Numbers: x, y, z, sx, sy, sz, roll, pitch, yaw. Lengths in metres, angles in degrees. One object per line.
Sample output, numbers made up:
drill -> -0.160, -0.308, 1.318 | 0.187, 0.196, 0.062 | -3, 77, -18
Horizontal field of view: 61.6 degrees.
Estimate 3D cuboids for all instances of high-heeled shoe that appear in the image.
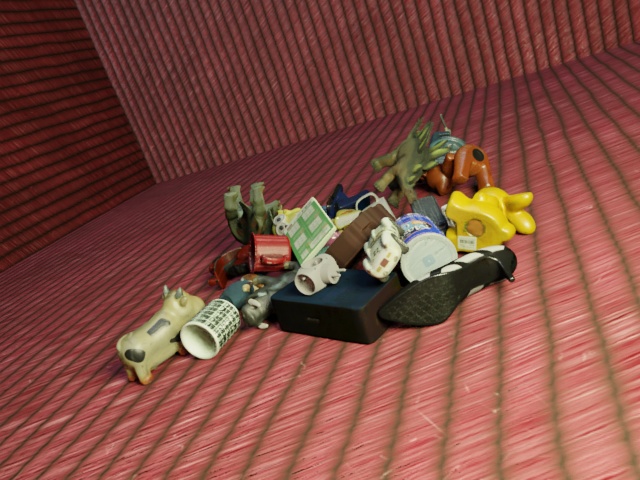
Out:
high-heeled shoe -> 0.212, 0.066, 0.899 | 0.249, 0.086, 0.145 | -14, 15, 5

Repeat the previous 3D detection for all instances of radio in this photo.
radio -> 0.032, 0.110, 0.966 | 0.230, 0.073, 0.131 | 1, 26, 44

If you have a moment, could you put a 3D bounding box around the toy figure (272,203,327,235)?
toy figure -> -0.043, -0.045, 1.468 | 0.180, 0.089, 0.082 | -19, 39, -2

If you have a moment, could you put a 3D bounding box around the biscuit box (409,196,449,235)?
biscuit box -> 0.245, -0.041, 1.194 | 0.063, 0.059, 0.203 | -18, 19, 10

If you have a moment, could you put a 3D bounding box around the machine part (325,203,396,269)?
machine part -> 0.079, 0.003, 1.096 | 0.179, 0.056, 0.179 | -43, -11, -11

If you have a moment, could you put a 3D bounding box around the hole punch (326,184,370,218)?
hole punch -> 0.071, -0.067, 1.356 | 0.092, 0.142, 0.116 | 14, 42, 16

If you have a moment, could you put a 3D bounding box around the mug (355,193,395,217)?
mug -> 0.122, -0.053, 1.298 | 0.107, 0.109, 0.081 | -31, 20, 9

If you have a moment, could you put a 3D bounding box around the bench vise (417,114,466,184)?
bench vise -> 0.342, -0.256, 1.585 | 0.224, 0.128, 0.241 | -3, 41, 23

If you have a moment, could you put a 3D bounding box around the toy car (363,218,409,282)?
toy car -> 0.109, 0.012, 0.927 | 0.073, 0.056, 0.202 | -56, 4, 15

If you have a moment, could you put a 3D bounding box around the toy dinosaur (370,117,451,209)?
toy dinosaur -> 0.238, -0.215, 1.403 | 0.198, 0.105, 0.472 | -37, 21, 22

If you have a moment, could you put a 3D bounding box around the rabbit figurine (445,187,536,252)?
rabbit figurine -> 0.336, -0.059, 1.058 | 0.163, 0.121, 0.173 | -4, 23, 29

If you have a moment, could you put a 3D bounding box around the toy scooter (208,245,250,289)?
toy scooter -> -0.210, 0.067, 1.337 | 0.184, 0.075, 0.135 | -16, 18, 21

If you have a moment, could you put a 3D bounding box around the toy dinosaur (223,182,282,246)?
toy dinosaur -> -0.188, -0.049, 1.439 | 0.131, 0.192, 0.405 | -11, 13, 5

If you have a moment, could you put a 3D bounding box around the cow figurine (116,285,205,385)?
cow figurine -> -0.307, 0.173, 1.049 | 0.086, 0.127, 0.195 | 4, 32, 45

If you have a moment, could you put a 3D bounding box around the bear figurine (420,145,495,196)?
bear figurine -> 0.342, -0.160, 1.388 | 0.196, 0.120, 0.132 | -37, 42, 54

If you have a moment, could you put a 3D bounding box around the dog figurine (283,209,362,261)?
dog figurine -> -0.003, -0.004, 1.277 | 0.191, 0.108, 0.219 | -31, 18, -25

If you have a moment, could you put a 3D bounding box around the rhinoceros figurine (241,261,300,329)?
rhinoceros figurine -> -0.082, 0.113, 1.091 | 0.190, 0.073, 0.112 | -30, 32, -35

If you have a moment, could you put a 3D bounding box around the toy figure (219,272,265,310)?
toy figure -> -0.166, 0.108, 1.202 | 0.064, 0.057, 0.154 | -2, 20, 29
